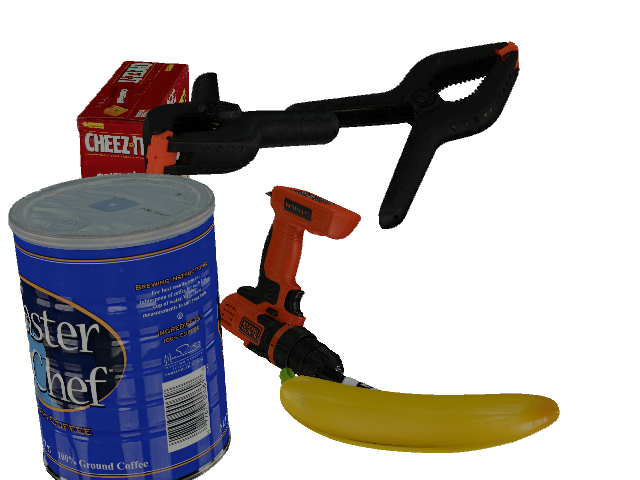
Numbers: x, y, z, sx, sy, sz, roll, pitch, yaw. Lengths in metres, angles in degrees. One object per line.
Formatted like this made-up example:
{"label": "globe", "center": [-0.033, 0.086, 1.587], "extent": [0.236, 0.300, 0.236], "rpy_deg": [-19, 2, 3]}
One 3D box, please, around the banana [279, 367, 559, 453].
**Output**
{"label": "banana", "center": [0.052, 0.110, 0.697], "extent": [0.198, 0.037, 0.069], "rpy_deg": [6, 32, 21]}

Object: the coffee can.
{"label": "coffee can", "center": [-0.102, 0.046, 0.560], "extent": [0.103, 0.140, 0.103], "rpy_deg": [-2, 20, 1]}

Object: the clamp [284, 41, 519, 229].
{"label": "clamp", "center": [0.091, -0.102, 0.916], "extent": [0.210, 0.165, 0.036], "rpy_deg": [-27, -37, -8]}

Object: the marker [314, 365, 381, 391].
{"label": "marker", "center": [0.050, 0.146, 0.991], "extent": [0.121, 0.020, 0.020], "rpy_deg": [22, 6, 16]}

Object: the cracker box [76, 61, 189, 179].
{"label": "cracker box", "center": [-0.164, -0.035, 0.961], "extent": [0.072, 0.214, 0.164], "rpy_deg": [3, 26, 2]}

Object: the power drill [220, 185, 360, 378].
{"label": "power drill", "center": [-0.023, 0.047, 1.157], "extent": [0.185, 0.188, 0.057], "rpy_deg": [27, 11, 38]}

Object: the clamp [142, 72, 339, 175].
{"label": "clamp", "center": [-0.077, -0.083, 0.750], "extent": [0.120, 0.039, 0.171], "rpy_deg": [19, 23, 29]}
